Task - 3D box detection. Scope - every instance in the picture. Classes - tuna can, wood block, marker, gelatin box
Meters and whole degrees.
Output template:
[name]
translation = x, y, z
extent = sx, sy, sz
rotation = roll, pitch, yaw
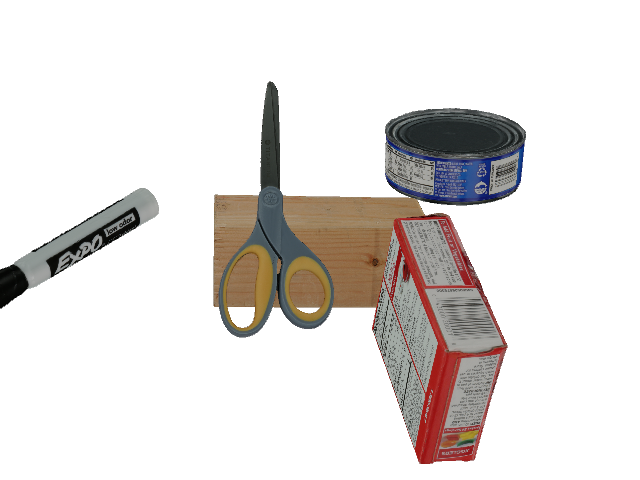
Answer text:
[tuna can]
translation = 0.082, -0.053, 0.659
extent = 0.086, 0.034, 0.086
rotation = 0, 25, 0
[wood block]
translation = -0.003, 0.011, 1.061
extent = 0.206, 0.091, 0.090
rotation = 1, 20, -5
[marker]
translation = -0.139, 0.005, 0.585
extent = 0.020, 0.020, 0.120
rotation = 0, 27, 46
[gelatin box]
translation = 0.051, 0.043, 0.481
extent = 0.030, 0.073, 0.089
rotation = -3, 41, -12

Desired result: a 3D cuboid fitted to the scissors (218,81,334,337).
[scissors]
translation = -0.022, -0.019, 0.822
extent = 0.096, 0.201, 0.016
rotation = 16, -13, -2
